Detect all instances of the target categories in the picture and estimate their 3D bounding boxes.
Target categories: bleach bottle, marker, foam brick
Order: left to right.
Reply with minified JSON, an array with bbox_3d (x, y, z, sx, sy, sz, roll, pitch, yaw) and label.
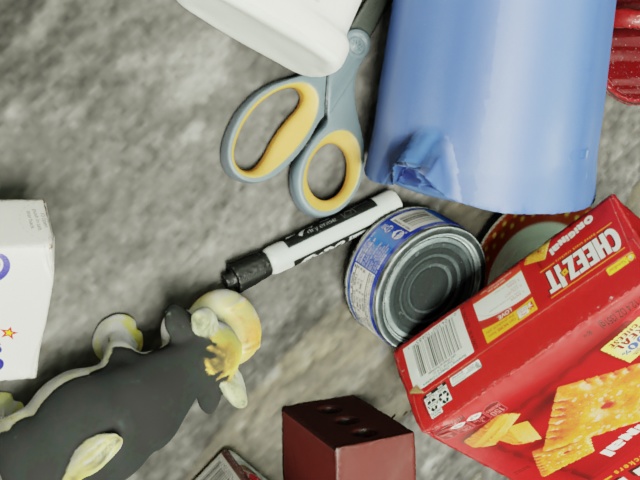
[{"bbox_3d":[-0.004,0.001,0.637,0.121,0.020,0.020,-25,108,-21],"label":"marker"},{"bbox_3d":[0.016,0.131,0.634,0.052,0.078,0.051,-5,101,-26],"label":"foam brick"},{"bbox_3d":[0.016,-0.223,0.587,0.102,0.068,0.251,28,82,-18],"label":"bleach bottle"}]

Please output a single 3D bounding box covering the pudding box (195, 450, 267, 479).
[{"bbox_3d":[-0.020,0.174,0.602,0.039,0.114,0.090,-48,115,-4],"label":"pudding box"}]

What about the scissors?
[{"bbox_3d":[0.026,-0.096,0.639,0.201,0.016,0.096,-45,111,-13],"label":"scissors"}]

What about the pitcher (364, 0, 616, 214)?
[{"bbox_3d":[0.108,-0.144,0.593,0.145,0.149,0.243,4,106,-8],"label":"pitcher"}]

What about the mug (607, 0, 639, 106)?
[{"bbox_3d":[0.228,-0.136,0.697,0.117,0.082,0.093,9,94,-27],"label":"mug"}]

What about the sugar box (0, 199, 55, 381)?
[{"bbox_3d":[-0.218,0.028,0.500,0.176,0.048,0.093,0,130,-24],"label":"sugar box"}]

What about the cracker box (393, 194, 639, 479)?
[{"bbox_3d":[0.177,0.087,0.649,0.164,0.072,0.213,-39,131,23],"label":"cracker box"}]

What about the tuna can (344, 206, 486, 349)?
[{"bbox_3d":[0.059,0.025,0.653,0.086,0.034,0.086,-14,118,-28],"label":"tuna can"}]
